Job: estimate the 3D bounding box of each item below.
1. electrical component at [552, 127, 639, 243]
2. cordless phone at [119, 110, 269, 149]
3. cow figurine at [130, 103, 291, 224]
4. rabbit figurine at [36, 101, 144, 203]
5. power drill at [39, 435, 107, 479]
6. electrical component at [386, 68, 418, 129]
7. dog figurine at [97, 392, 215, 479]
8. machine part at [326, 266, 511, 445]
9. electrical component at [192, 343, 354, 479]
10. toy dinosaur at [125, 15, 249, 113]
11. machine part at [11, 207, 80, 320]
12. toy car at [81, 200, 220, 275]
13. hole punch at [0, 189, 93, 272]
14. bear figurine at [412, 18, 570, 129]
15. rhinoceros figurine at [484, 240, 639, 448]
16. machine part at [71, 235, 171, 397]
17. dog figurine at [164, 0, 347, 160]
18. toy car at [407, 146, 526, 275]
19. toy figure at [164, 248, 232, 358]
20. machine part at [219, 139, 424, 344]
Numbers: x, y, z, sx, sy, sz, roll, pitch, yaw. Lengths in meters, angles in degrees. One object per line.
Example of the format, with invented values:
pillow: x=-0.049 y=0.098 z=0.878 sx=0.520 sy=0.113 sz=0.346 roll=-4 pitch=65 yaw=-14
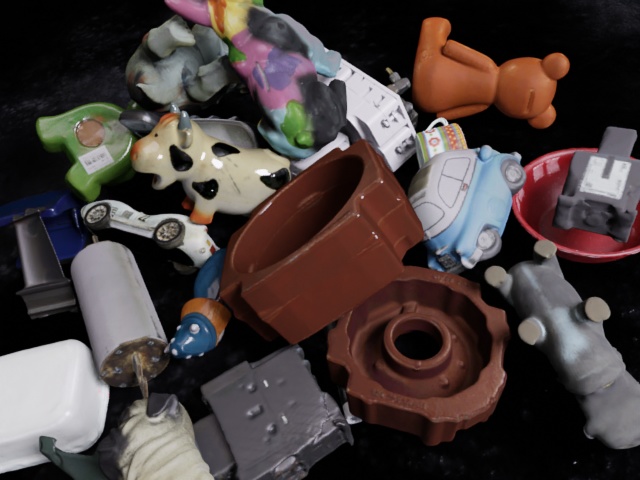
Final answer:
electrical component: x=0.290 y=-0.061 z=0.550 sx=0.075 sy=0.119 sz=0.047 roll=14 pitch=-36 yaw=24
cordless phone: x=-0.158 y=-0.134 z=0.710 sx=0.147 sy=0.088 sz=0.184 roll=7 pitch=-7 yaw=22
cow figurine: x=-0.126 y=-0.086 z=0.646 sx=0.195 sy=0.127 sz=0.086 roll=6 pitch=19 yaw=-27
rabbit figurine: x=-0.299 y=-0.135 z=0.767 sx=0.159 sy=0.121 sz=0.170 roll=-41 pitch=3 yaw=-13
power drill: x=-0.240 y=0.277 z=0.449 sx=0.232 sy=0.207 sz=0.085 roll=1 pitch=-44 yaw=13
electrical component: x=0.110 y=-0.191 z=0.756 sx=0.078 sy=0.045 sz=0.102 roll=45 pitch=-1 yaw=17
dog figurine: x=-0.105 y=0.234 z=0.426 sx=0.121 sy=0.172 sz=0.191 roll=-14 pitch=26 yaw=-8
machine part: x=0.093 y=0.104 z=0.519 sx=0.179 sy=0.179 sz=0.056 roll=0 pitch=-43 yaw=4
electrical component: x=-0.052 y=0.172 z=0.506 sx=0.134 sy=0.058 sz=0.115 roll=-30 pitch=47 yaw=-12
toy dinosaur: x=-0.191 y=-0.233 z=0.745 sx=0.192 sy=0.131 sz=0.405 roll=-27 pitch=13 yaw=32
machine part: x=-0.348 y=0.029 z=0.671 sx=0.084 sy=0.138 sz=0.039 roll=-9 pitch=6 yaw=12
toy car: x=-0.222 y=-0.007 z=0.693 sx=0.202 sy=0.056 sz=0.073 roll=13 pitch=-32 yaw=23
hole punch: x=-0.383 y=-0.031 z=0.748 sx=0.142 sy=0.116 sz=0.092 roll=-14 pitch=-46 yaw=7
bear figurine: x=0.229 y=-0.228 z=0.741 sx=0.196 sy=0.132 sz=0.120 roll=4 pitch=-43 yaw=15
rhinoceros figurine: x=0.219 y=0.089 z=0.478 sx=0.073 sy=0.190 sz=0.112 roll=-29 pitch=-45 yaw=9
machine part: x=-0.232 y=0.081 z=0.619 sx=0.079 sy=0.079 sz=0.243 roll=0 pitch=38 yaw=-38
dog figurine: x=-0.072 y=-0.215 z=0.628 sx=0.108 sy=0.191 sz=0.219 roll=-23 pitch=-33 yaw=30
toy car: x=0.147 y=-0.041 z=0.591 sx=0.103 sy=0.161 sz=0.109 roll=32 pitch=-26 yaw=-9
toy figure: x=-0.121 y=0.072 z=0.598 sx=0.058 sy=0.064 sz=0.154 roll=18 pitch=42 yaw=-3
machine part: x=-0.001 y=-0.002 z=0.564 sx=0.201 sy=0.087 sz=0.201 roll=-34 pitch=24 yaw=12
